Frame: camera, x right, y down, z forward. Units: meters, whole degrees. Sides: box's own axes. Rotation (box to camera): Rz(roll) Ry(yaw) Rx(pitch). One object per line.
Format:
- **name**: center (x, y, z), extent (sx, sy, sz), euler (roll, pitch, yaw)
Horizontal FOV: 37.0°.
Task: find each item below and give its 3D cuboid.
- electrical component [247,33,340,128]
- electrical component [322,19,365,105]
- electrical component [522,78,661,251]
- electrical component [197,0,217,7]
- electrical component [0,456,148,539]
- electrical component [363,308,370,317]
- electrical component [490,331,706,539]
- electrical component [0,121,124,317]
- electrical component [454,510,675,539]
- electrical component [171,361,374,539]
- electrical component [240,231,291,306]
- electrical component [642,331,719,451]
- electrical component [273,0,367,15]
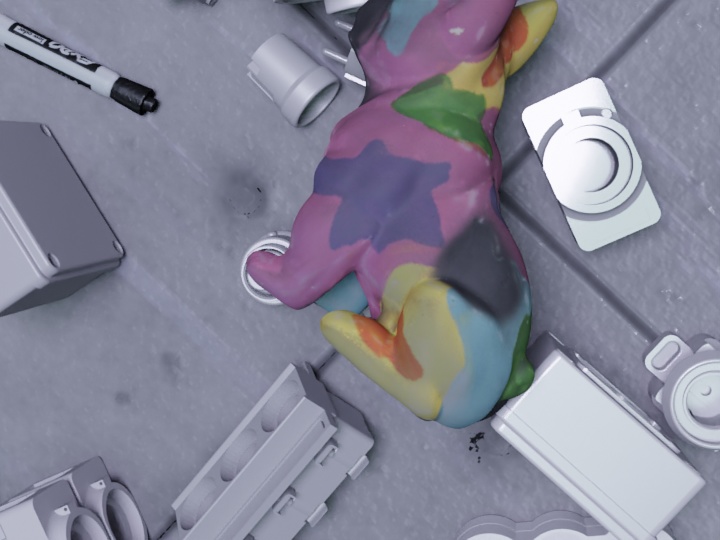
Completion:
- **electrical component**: center (-0.042, -0.117, 0.659), extent (0.046, 0.040, 0.040), euler (44, 99, 8)
- **electrical component**: center (0.015, -0.125, 0.646), extent (0.077, 0.047, 0.065), euler (25, 98, 6)
- **electrical component**: center (0.134, -0.061, 0.629), extent (0.050, 0.056, 0.089), euler (-24, 91, 10)
- **electrical component**: center (-0.100, -0.208, 0.649), extent (0.061, 0.062, 0.096), euler (41, 99, 3)
- **electrical component**: center (-0.162, 0.221, 0.672), extent (0.060, 0.105, 0.186), euler (-24, 91, 10)
- **electrical component**: center (0.000, 0.000, 0.662), extent (0.040, 0.040, 0.078), euler (-29, 90, 10)
- **electrical component**: center (0.131, 0.093, 0.616), extent (0.109, 0.109, 0.056), euler (42, 97, 3)
- **electrical component**: center (-0.211, -0.033, 0.657), extent (0.056, 0.109, 0.108), euler (-32, 89, 12)
- **electrical component**: center (0.122, 0.179, 0.642), extent (0.138, 0.074, 0.052), euler (-6, 94, 9)
- **electrical component**: center (-0.053, 0.127, 0.665), extent (0.063, 0.078, 0.121), euler (36, 100, -25)
- **electrical component**: center (-0.053, 0.001, 0.659), extent (0.048, 0.062, 0.048), euler (1, 95, 8)
- **electrical component**: center (0.204, 0.073, 0.629), extent (0.078, 0.057, 0.058), euler (42, 99, 3)
- **electrical component**: center (-0.005, -0.180, 0.616), extent (0.108, 0.108, 0.060), euler (-9, 99, 9)
